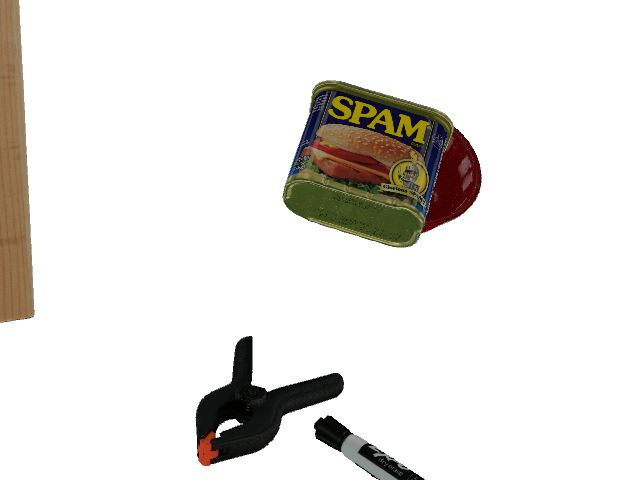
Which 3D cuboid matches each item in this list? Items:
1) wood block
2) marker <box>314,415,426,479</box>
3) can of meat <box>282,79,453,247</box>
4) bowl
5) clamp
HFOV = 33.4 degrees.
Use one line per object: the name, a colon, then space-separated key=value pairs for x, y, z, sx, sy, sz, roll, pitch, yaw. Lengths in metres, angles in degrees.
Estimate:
wood block: x=-0.220 y=-0.060 z=0.604 sx=0.090 sy=0.206 sz=0.090 roll=-8 pitch=26 yaw=-26
marker: x=0.043 y=0.155 z=0.725 sx=0.121 sy=0.020 sz=0.020 roll=29 pitch=16 yaw=31
can of meat: x=0.031 y=-0.051 z=0.729 sx=0.102 sy=0.084 sz=0.057 roll=17 pitch=-29 yaw=2
bowl: x=0.060 y=-0.056 z=0.966 sx=0.162 sy=0.162 sz=0.055 roll=0 pitch=-40 yaw=-14
clamp: x=-0.071 y=0.151 z=1.025 sx=0.120 sy=0.039 sz=0.171 roll=21 pitch=32 yaw=32
